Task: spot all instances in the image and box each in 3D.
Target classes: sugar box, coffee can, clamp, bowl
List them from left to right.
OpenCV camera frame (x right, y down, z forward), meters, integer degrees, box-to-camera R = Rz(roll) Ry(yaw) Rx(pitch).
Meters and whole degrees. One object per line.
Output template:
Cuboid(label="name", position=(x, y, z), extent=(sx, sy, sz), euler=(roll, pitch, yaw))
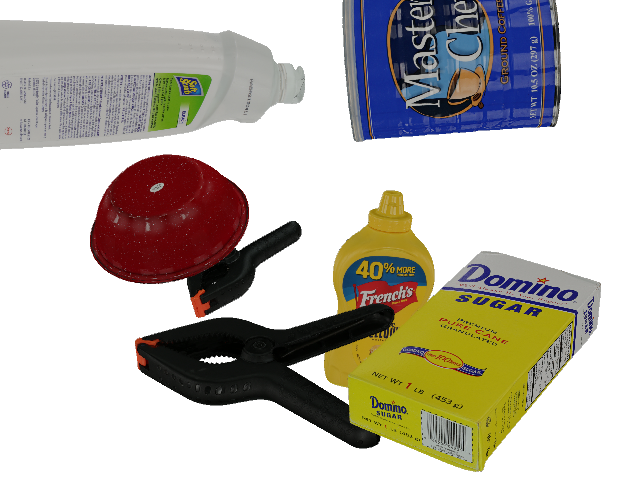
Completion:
Cuboid(label="bowl", position=(-0.153, -0.034, 1.039), extent=(0.162, 0.162, 0.055), euler=(0, -44, 12))
Cuboid(label="clamp", position=(-0.094, 0.025, 1.242), extent=(0.120, 0.039, 0.171), euler=(-7, 36, 23))
Cuboid(label="clamp", position=(-0.041, 0.092, 0.850), extent=(0.210, 0.036, 0.164), euler=(7, 31, 13))
Cuboid(label="coffee can", position=(0.090, -0.125, 0.744), extent=(0.140, 0.103, 0.103), euler=(-4, 0, 5))
Cuboid(label="sugar box", position=(0.104, 0.070, 0.692), extent=(0.093, 0.048, 0.175), euler=(17, 38, 31))

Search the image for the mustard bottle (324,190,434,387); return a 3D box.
Cuboid(label="mustard bottle", position=(0.059, 0.046, 1.016), extent=(0.096, 0.192, 0.058), euler=(4, 17, -3))

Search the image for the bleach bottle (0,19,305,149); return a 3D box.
Cuboid(label="bleach bottle", position=(-0.137, -0.114, 0.804), extent=(0.250, 0.068, 0.103), euler=(-1, -38, -17))
